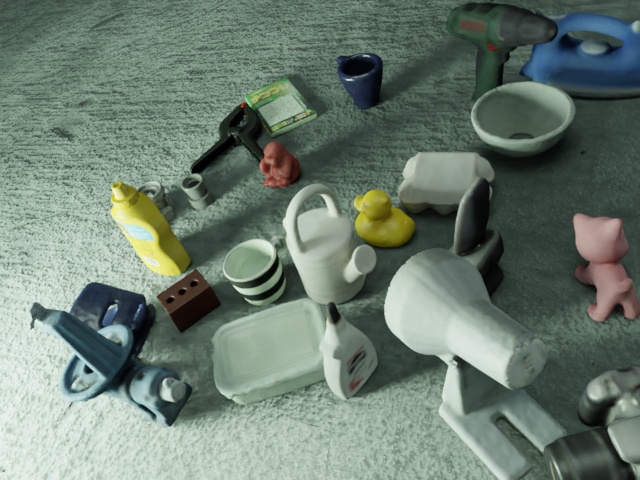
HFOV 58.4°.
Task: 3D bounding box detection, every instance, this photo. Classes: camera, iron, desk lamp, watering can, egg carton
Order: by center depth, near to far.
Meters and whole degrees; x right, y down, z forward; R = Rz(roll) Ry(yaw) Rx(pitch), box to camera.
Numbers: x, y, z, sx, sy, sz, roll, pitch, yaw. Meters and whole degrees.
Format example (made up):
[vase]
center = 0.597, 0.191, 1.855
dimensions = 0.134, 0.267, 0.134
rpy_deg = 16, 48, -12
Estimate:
[camera]
center = 0.310, 0.216, 0.611
dimensions = 0.136, 0.101, 0.143
rpy_deg = -15, 47, 4
[desk lamp]
center = 0.178, 0.134, 0.647
dimensions = 0.118, 0.214, 0.202
rpy_deg = -34, 48, -13
[watering can]
center = 0.009, 0.001, 0.830
dimensions = 0.172, 0.194, 0.101
rpy_deg = 9, 53, 24
[egg carton]
center = 0.207, -0.092, 0.938
dimensions = 0.150, 0.069, 0.107
rpy_deg = 3, 51, 19
[iron]
center = 0.499, -0.343, 1.022
dimensions = 0.257, 0.142, 0.119
rpy_deg = 15, 55, 28

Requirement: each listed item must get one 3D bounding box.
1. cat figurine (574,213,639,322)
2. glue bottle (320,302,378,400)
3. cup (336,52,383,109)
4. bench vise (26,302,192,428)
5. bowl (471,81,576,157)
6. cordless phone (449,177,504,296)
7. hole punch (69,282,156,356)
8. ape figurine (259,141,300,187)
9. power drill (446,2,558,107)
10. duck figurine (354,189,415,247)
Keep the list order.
[cat figurine]
center = 0.376, 0.025, 0.749
dimensions = 0.067, 0.118, 0.127
rpy_deg = -11, 47, 8
[glue bottle]
center = 0.030, 0.132, 0.722
dimensions = 0.037, 0.173, 0.078
rpy_deg = 24, 60, 33
[cup]
center = 0.079, -0.321, 1.164
dimensions = 0.092, 0.095, 0.117
rpy_deg = -37, 49, -16
[bench vise]
center = -0.275, 0.153, 0.765
dimensions = 0.207, 0.220, 0.121
rpy_deg = -4, 48, 14
[bowl]
center = 0.346, -0.195, 0.984
dimensions = 0.167, 0.075, 0.167
rpy_deg = -9, 48, 10
[cordless phone]
center = 0.185, 0.014, 0.771
dimensions = 0.093, 0.185, 0.148
rpy_deg = 20, 58, 31
[hole punch]
center = -0.325, 0.124, 0.894
dimensions = 0.101, 0.091, 0.108
rpy_deg = -2, 49, 16
[ape figurine]
center = -0.077, -0.143, 1.055
dimensions = 0.076, 0.092, 0.077
rpy_deg = -29, 47, -9
[power drill]
center = 0.319, -0.321, 1.012
dimensions = 0.076, 0.209, 0.228
rpy_deg = -35, 49, -14
[duck figurine]
center = 0.099, -0.041, 0.915
dimensions = 0.104, 0.086, 0.078
rpy_deg = 19, 57, 30
